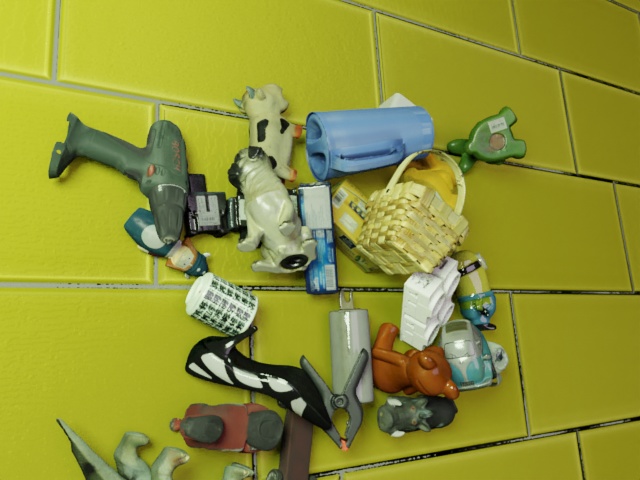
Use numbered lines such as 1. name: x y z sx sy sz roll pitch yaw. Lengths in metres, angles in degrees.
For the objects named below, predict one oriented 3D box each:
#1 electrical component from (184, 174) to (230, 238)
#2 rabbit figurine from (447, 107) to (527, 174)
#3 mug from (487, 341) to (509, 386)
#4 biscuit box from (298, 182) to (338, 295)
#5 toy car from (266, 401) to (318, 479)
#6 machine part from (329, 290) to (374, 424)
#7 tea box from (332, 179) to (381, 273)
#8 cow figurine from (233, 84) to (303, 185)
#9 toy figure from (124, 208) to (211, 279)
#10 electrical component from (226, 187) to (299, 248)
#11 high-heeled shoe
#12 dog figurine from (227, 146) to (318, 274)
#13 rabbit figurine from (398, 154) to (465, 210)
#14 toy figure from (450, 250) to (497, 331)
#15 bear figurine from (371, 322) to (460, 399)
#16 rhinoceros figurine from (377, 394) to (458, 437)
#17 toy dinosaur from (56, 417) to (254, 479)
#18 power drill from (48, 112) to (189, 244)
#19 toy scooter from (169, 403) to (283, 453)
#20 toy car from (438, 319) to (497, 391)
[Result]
1. electrical component: -0.203 -0.063 0.937 0.075 0.048 0.119 0 79 -30
2. rabbit figurine: 0.390 -0.218 1.263 0.159 0.170 0.121 -28 91 10
3. mug: 0.343 0.261 1.128 0.081 0.107 0.109 -27 90 -30
4. biscuit box: -0.002 -0.003 0.981 0.059 0.063 0.202 -4 103 2
5. toy car: -0.041 0.342 0.918 0.089 0.053 0.202 21 59 -29
6. machine part: 0.058 0.214 0.996 0.079 0.079 0.243 4 75 -29
7. tea box: 0.072 -0.027 1.069 0.169 0.068 0.098 45 61 -14
8. cow figurine: -0.102 -0.204 1.011 0.127 0.085 0.195 16 71 -32
9. toy figure: -0.249 0.011 0.886 0.154 0.064 0.058 40 26 -13
10. electrical component: -0.105 -0.044 0.981 0.134 0.058 0.115 4 74 -28
11. high-heeled shoe: -0.102 0.247 0.877 0.145 0.086 0.248 -36 98 11
12. dog figurine: -0.079 -0.052 0.920 0.121 0.172 0.191 -16 55 4
13. rabbit figurine: 0.242 -0.126 1.184 0.162 0.122 0.173 51 45 2
14. toy figure: 0.334 0.110 1.177 0.089 0.082 0.180 -5 83 -33
15. bear figurine: 0.175 0.221 0.985 0.120 0.196 0.132 46 55 -11
16. rhinoceros figurine: 0.179 0.333 1.015 0.190 0.112 0.073 9 75 -36
17. toy dinosaur: -0.214 0.402 0.778 0.405 0.131 0.192 24 67 -16
18. power drill: -0.307 -0.110 0.845 0.207 0.086 0.232 11 54 -17
19. toy scooter: -0.157 0.291 0.839 0.183 0.135 0.075 22 63 -44
20. toy car: 0.278 0.208 1.045 0.162 0.109 0.102 -73 148 -56
